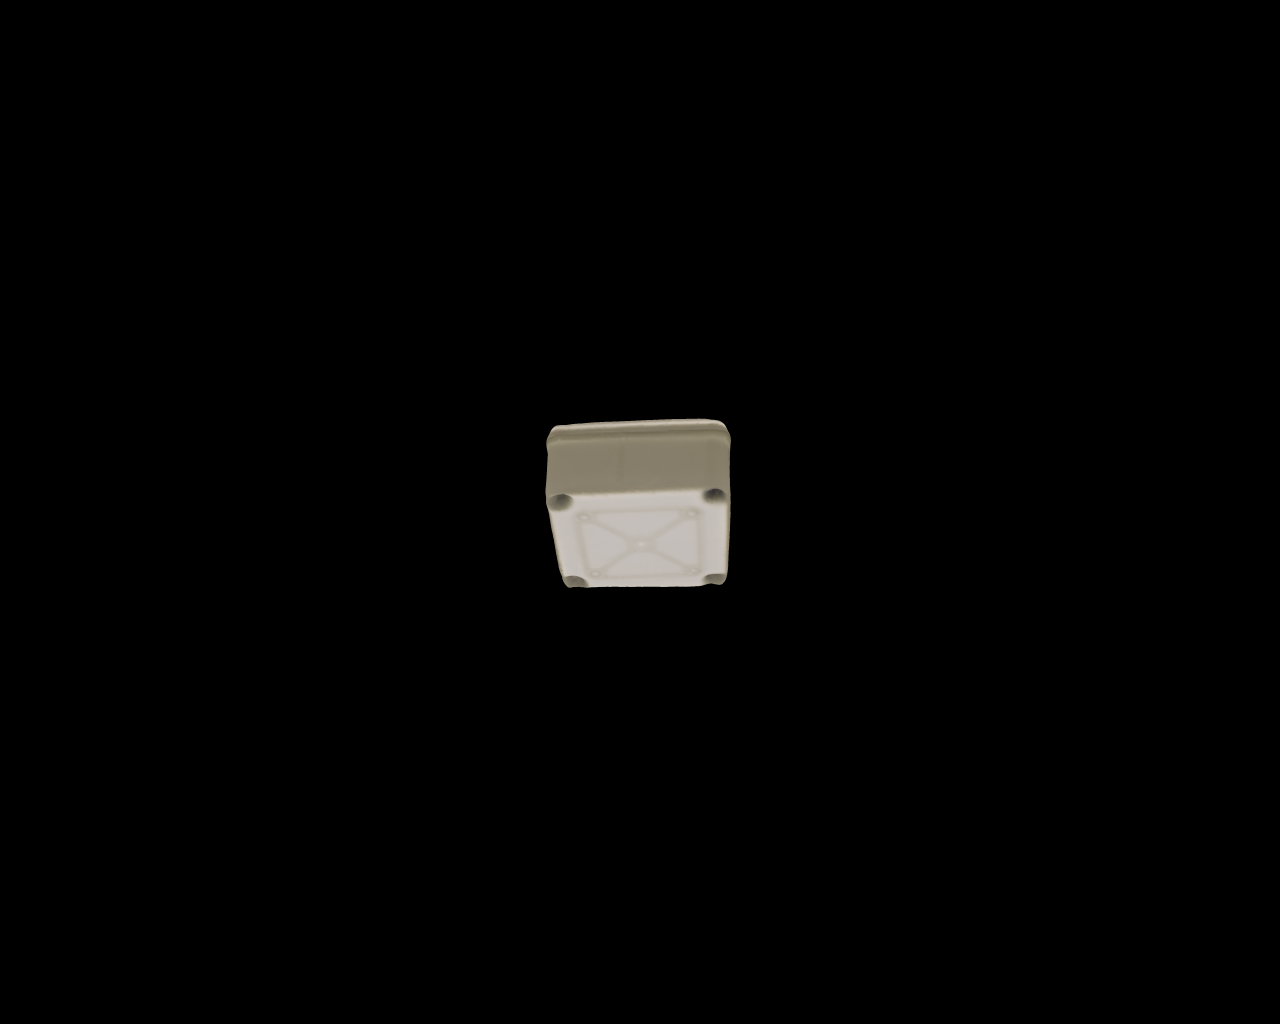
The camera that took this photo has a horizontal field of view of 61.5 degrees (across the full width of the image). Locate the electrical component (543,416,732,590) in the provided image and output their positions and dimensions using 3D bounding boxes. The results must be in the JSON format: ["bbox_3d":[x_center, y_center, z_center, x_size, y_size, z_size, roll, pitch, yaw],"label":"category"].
[{"bbox_3d":[0.001,-0.003,0.650,0.109,0.056,0.108,-2,-35,2],"label":"electrical component"}]
